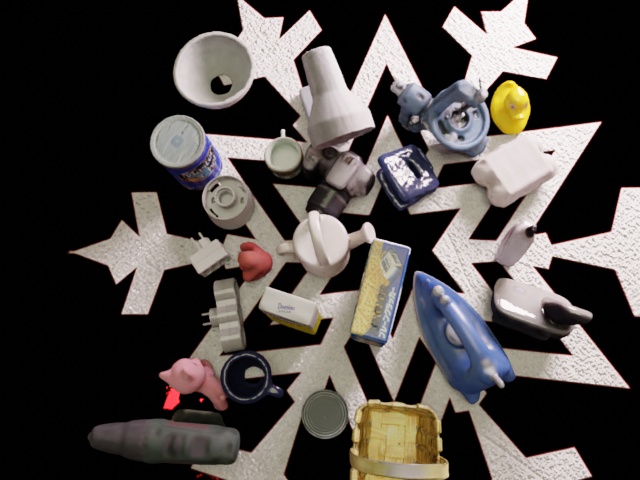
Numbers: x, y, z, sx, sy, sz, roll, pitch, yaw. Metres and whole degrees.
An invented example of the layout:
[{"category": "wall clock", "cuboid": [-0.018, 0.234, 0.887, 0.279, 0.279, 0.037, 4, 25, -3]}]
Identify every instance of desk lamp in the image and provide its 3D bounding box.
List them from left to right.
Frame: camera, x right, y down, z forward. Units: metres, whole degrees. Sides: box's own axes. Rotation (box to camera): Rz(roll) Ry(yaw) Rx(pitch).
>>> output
[{"category": "desk lamp", "cuboid": [0.019, -0.252, 1.077, 0.118, 0.213, 0.203, -19, 77, 0]}]

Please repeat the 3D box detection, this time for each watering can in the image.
[{"category": "watering can", "cuboid": [0.009, 0.002, 1.033, 0.173, 0.194, 0.101, -31, 77, -3]}]

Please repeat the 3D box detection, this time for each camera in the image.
[{"category": "camera", "cuboid": [0.017, -0.110, 1.104, 0.143, 0.101, 0.137, 32, 82, 10]}]

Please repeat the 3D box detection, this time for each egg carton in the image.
[{"category": "egg carton", "cuboid": [0.373, -0.135, 1.103, 0.150, 0.069, 0.107, -32, 78, -3]}]

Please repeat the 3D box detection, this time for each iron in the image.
[{"category": "iron", "cuboid": [0.243, 0.157, 1.012, 0.118, 0.141, 0.258, -31, 78, -3]}]

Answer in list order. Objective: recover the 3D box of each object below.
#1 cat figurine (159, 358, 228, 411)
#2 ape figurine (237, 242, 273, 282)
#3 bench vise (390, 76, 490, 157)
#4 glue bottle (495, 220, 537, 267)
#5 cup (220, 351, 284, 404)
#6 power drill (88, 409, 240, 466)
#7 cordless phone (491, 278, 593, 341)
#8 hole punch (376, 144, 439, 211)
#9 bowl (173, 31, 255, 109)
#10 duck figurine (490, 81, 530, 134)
[{"category": "cat figurine", "cuboid": [-0.217, 0.256, 1.032, 0.127, 0.118, 0.067, 29, 81, 9]}, {"category": "ape figurine", "cuboid": [-0.131, 0.040, 1.086, 0.076, 0.092, 0.078, 13, 79, 7]}, {"category": "bench vise", "cuboid": [0.223, -0.239, 1.058, 0.207, 0.220, 0.121, 14, 79, 7]}, {"category": "glue bottle", "cuboid": [0.358, -0.002, 1.022, 0.037, 0.173, 0.078, 24, 80, 9]}, {"category": "cup", "cuboid": [-0.114, 0.253, 1.038, 0.117, 0.095, 0.092, 23, 80, 8]}, {"category": "power drill", "cuboid": [-0.241, 0.335, 0.970, 0.229, 0.208, 0.075, 3, 78, 5]}, {"category": "cordless phone", "cuboid": [0.380, 0.113, 0.990, 0.147, 0.185, 0.094, 16, 79, 7]}, {"category": "hole punch", "cuboid": [0.169, -0.128, 1.103, 0.101, 0.091, 0.108, -30, 78, -3]}, {"category": "bowl", "cuboid": [-0.210, -0.337, 1.181, 0.167, 0.075, 0.167, -1, 78, 4]}, {"category": "duck figurine", "cuboid": [0.380, -0.270, 1.123, 0.077, 0.086, 0.104, -5, 78, 3]}]
